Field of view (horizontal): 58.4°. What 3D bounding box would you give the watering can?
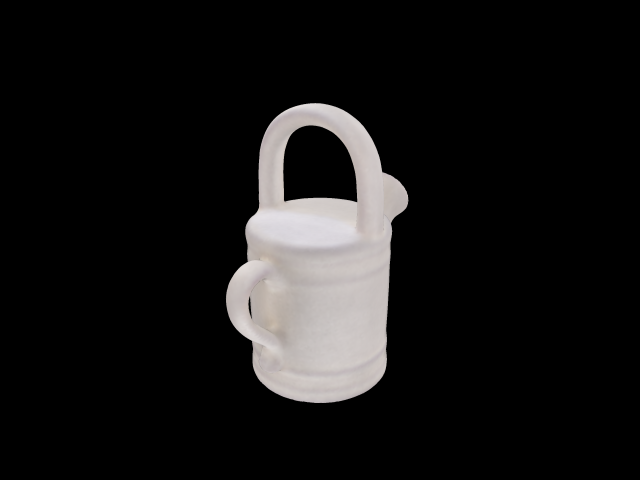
[{"bbox_3d":[0.002,0.001,0.401,0.100,0.194,0.173,6,24,14],"label":"watering can"}]
